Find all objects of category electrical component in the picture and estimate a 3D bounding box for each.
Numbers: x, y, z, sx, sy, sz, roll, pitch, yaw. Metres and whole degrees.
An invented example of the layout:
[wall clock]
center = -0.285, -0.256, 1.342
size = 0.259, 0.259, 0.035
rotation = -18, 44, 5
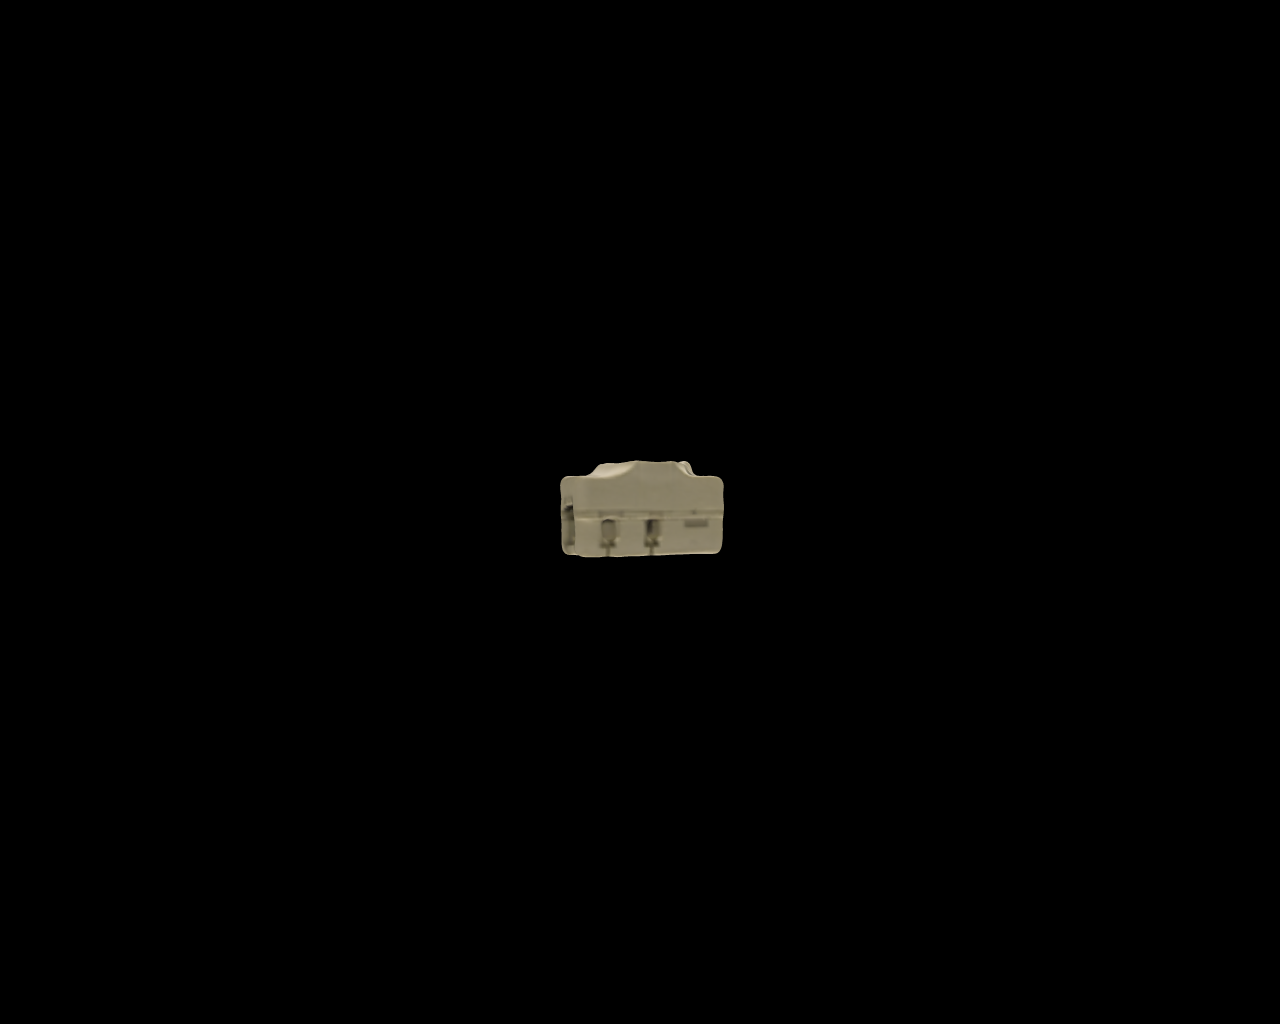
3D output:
[electrical component]
center = 0.001, -0.003, 0.650
size = 0.089, 0.055, 0.050
rotation = 0, 0, -17
